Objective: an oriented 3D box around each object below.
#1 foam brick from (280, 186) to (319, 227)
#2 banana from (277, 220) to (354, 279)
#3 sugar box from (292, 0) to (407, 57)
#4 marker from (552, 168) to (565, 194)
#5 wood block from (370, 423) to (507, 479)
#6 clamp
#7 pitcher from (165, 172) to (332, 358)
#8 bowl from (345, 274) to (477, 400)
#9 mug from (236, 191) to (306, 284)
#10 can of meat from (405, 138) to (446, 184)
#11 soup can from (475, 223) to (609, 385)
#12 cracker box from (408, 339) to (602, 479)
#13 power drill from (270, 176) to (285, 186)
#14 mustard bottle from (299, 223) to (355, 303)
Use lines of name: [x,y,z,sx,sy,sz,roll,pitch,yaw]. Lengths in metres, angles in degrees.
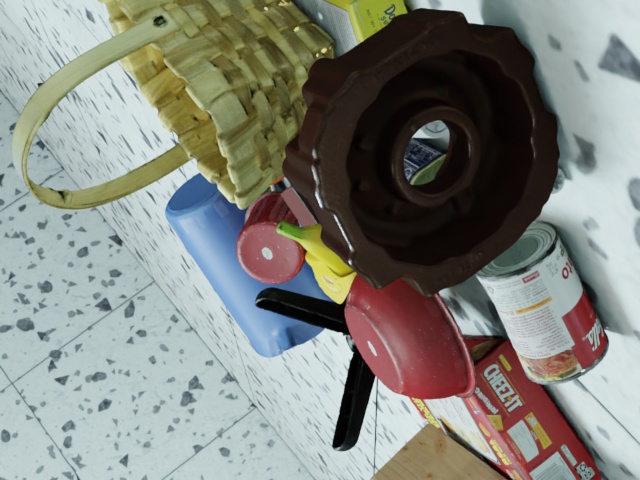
foam brick: [0.011,-0.048,1.028,0.051,0.078,0.053,56,165,-2]
banana: [0.009,0.009,1.011,0.070,0.037,0.197,29,174,11]
sugar box: [0.007,-0.173,0.816,0.176,0.048,0.093,42,162,50]
marker: [0.132,-0.048,0.764,0.020,0.020,0.121,59,165,-19]
wood block: [0.151,0.275,1.024,0.206,0.090,0.090,30,158,55]
clamp: [0.044,0.102,1.032,0.036,0.209,0.164,-30,80,44]
pitcher: [-0.091,0.020,1.379,0.149,0.144,0.242,6,136,53]
bowl: [0.069,0.085,0.952,0.162,0.055,0.162,54,163,23]
mug: [-0.045,-0.009,1.241,0.093,0.117,0.081,33,-155,-6]
can of meat: [0.084,-0.034,0.871,0.084,0.057,0.102,37,158,54]
soup can: [0.163,0.047,0.789,0.102,0.068,0.069,60,165,-22]
cracker box: [0.171,0.181,1.073,0.164,0.072,0.214,55,167,-4]
power drill: [-0.092,-0.150,1.166,0.185,0.057,0.187,33,153,53]
mustard bottle: [0.019,-0.003,1.148,0.096,0.058,0.191,40,160,32]
